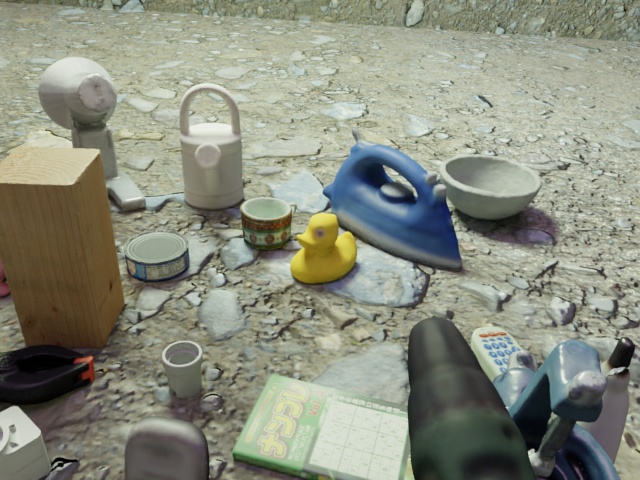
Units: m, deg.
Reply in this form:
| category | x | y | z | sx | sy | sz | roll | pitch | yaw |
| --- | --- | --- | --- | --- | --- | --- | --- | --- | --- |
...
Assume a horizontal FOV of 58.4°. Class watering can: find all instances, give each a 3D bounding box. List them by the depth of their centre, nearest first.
| category | x | y | z | sx | sy | sz | roll | pitch | yaw |
| --- | --- | --- | --- | --- | --- | --- | --- | --- | --- |
| watering can | -0.173 | -0.152 | 0.925 | 0.101 | 0.194 | 0.172 | -13 | 35 | -25 |

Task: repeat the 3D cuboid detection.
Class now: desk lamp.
| category | x | y | z | sx | sy | sz | roll | pitch | yaw |
| --- | --- | --- | --- | --- | --- | --- | --- | --- | --- |
| desk lamp | -0.366 | -0.177 | 0.928 | 0.118 | 0.214 | 0.202 | -17 | 36 | -30 |

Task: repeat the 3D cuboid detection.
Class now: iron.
| category | x | y | z | sx | sy | sz | roll | pitch | yaw |
| --- | --- | --- | --- | --- | --- | --- | --- | --- | --- |
| iron | 0.122 | -0.070 | 0.866 | 0.119 | 0.141 | 0.257 | -22 | 39 | -36 |

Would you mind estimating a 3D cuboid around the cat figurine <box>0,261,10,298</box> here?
| category | x | y | z | sx | sy | sz | roll | pitch | yaw |
| --- | --- | --- | --- | --- | --- | --- | --- | --- | --- |
| cat figurine | -0.366 | 0.000 | 0.726 | 0.128 | 0.118 | 0.067 | -11 | 34 | -22 |

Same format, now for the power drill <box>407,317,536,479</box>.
| category | x | y | z | sx | sy | sz | roll | pitch | yaw |
| --- | --- | --- | --- | --- | --- | --- | --- | --- | --- |
| power drill | 0.084 | 0.193 | 0.358 | 0.075 | 0.208 | 0.229 | -2 | 31 | -7 |

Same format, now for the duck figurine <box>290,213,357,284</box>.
| category | x | y | z | sx | sy | sz | roll | pitch | yaw |
| --- | --- | --- | --- | --- | --- | --- | --- | --- | --- |
| duck figurine | 0.007 | 0.003 | 0.788 | 0.105 | 0.086 | 0.077 | -20 | 38 | -34 |

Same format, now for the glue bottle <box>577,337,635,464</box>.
| category | x | y | z | sx | sy | sz | roll | pitch | yaw |
| --- | --- | --- | --- | --- | --- | --- | --- | --- | --- |
| glue bottle | 0.231 | 0.149 | 0.480 | 0.037 | 0.173 | 0.078 | 12 | 32 | 14 |

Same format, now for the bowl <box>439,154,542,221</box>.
| category | x | y | z | sx | sy | sz | roll | pitch | yaw |
| --- | --- | --- | --- | --- | --- | --- | --- | --- | --- |
| bowl | 0.279 | -0.080 | 0.964 | 0.167 | 0.075 | 0.167 | 2 | 31 | -1 |

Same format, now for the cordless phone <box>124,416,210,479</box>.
| category | x | y | z | sx | sy | sz | roll | pitch | yaw |
| --- | --- | --- | --- | --- | --- | --- | --- | --- | --- |
| cordless phone | -0.057 | 0.196 | 0.364 | 0.147 | 0.185 | 0.094 | 6 | 31 | 5 |

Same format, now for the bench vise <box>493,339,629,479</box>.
| category | x | y | z | sx | sy | sz | roll | pitch | yaw |
| --- | --- | --- | --- | --- | --- | --- | --- | --- | --- |
| bench vise | 0.155 | 0.143 | 0.438 | 0.121 | 0.220 | 0.207 | 0 | 31 | -5 |
